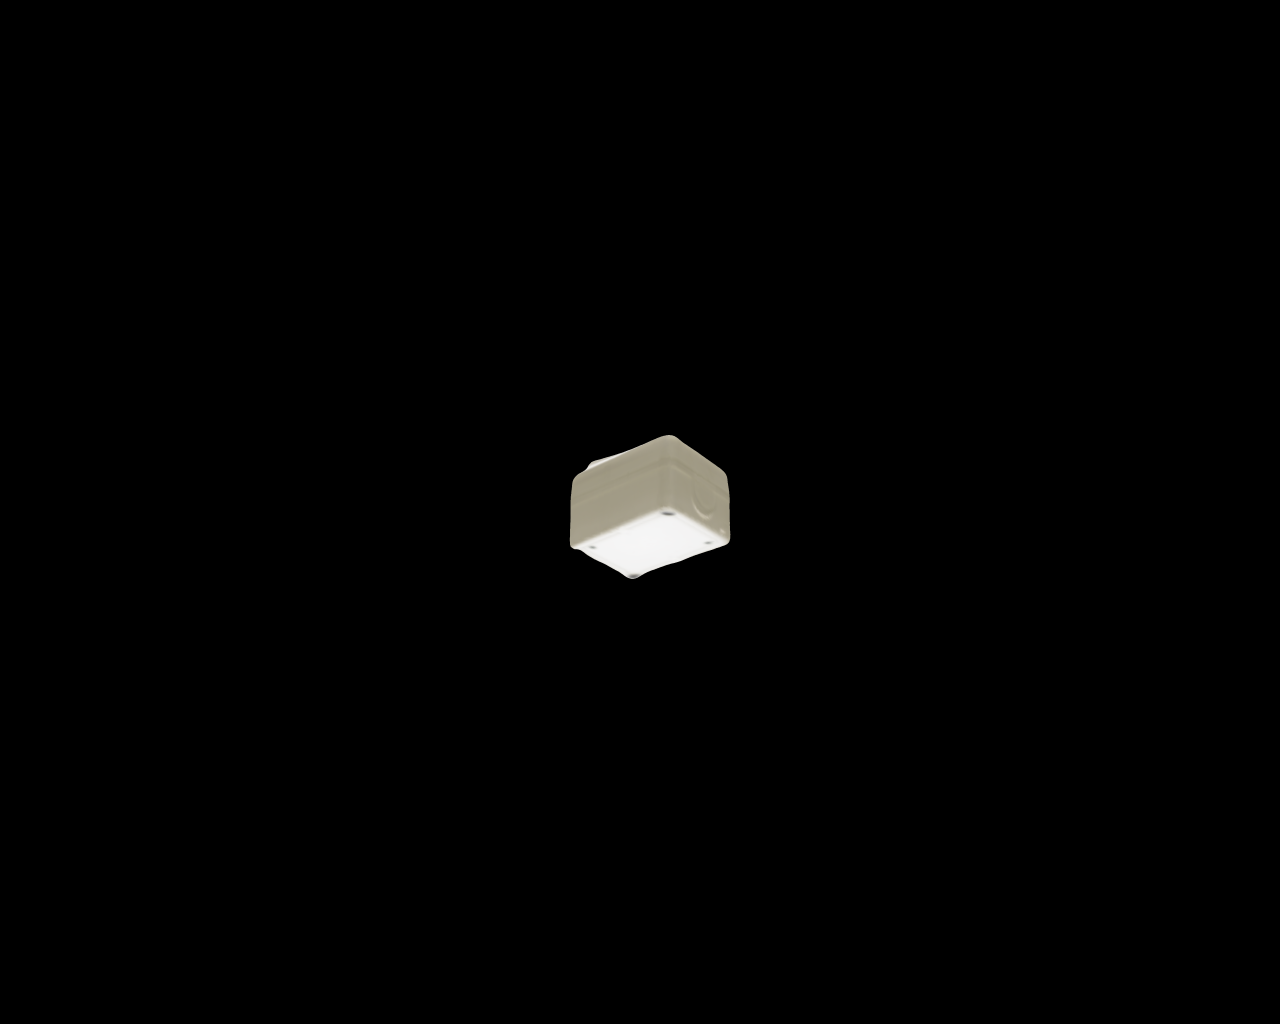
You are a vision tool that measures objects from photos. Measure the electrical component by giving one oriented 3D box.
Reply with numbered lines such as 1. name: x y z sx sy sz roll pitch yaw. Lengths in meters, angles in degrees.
1. electrical component: 0.001 -0.003 0.650 0.096 0.061 0.061 -22 -36 34
